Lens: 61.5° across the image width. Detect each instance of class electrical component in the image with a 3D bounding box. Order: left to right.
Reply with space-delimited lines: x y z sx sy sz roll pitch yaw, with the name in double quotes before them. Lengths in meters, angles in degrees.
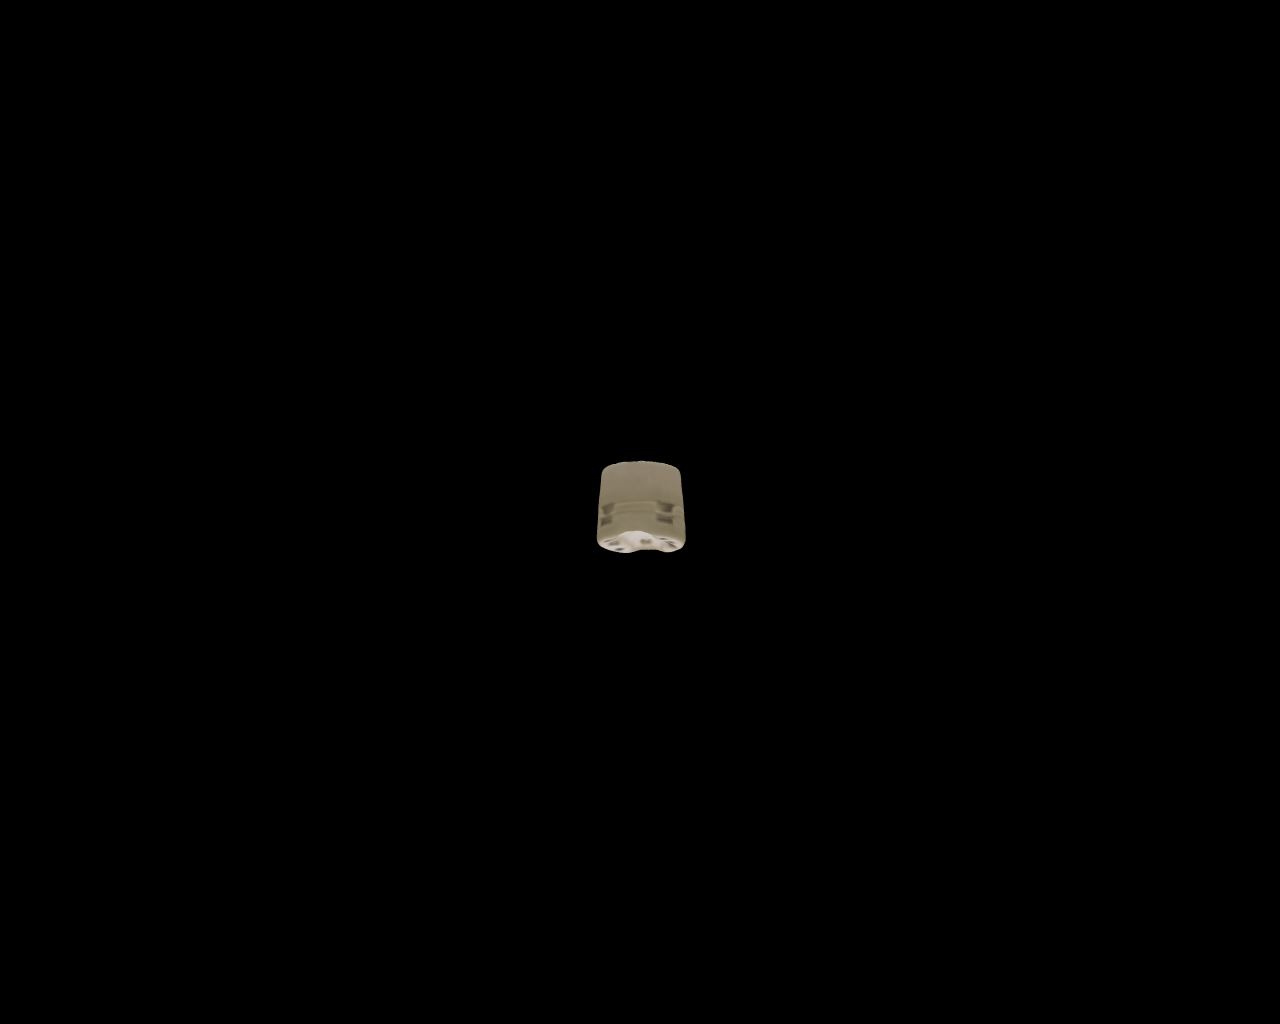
"electrical component" 0.001 -0.003 0.650 0.055 0.047 0.055 0 -14 0
